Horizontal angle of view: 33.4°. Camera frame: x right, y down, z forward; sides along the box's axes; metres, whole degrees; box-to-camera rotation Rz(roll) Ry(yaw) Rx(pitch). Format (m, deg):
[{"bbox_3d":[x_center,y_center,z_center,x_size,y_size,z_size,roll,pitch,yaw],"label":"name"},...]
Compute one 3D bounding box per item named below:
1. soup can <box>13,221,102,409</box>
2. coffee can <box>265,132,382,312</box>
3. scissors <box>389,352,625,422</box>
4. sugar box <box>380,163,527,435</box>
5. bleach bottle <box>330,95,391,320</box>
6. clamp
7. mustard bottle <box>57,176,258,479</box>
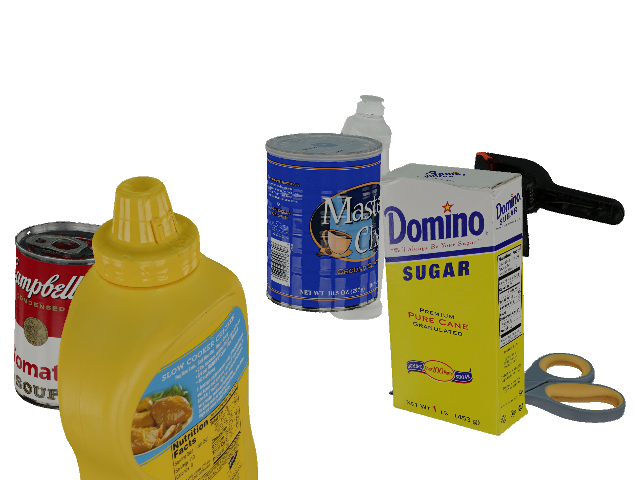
[{"bbox_3d":[-0.159,0.047,0.675,0.068,0.102,0.068,6,19,-2],"label":"soup can"},{"bbox_3d":[0.002,-0.018,0.952,0.103,0.140,0.103,1,15,0],"label":"coffee can"},{"bbox_3d":[0.161,0.120,0.923,0.202,0.016,0.096,8,27,2],"label":"scissors"},{"bbox_3d":[0.092,0.039,0.739,0.094,0.176,0.048,8,23,39],"label":"sugar box"},{"bbox_3d":[0.045,-0.041,1.240,0.068,0.251,0.103,-1,22,-23],"label":"bleach bottle"},{"bbox_3d":[0.213,-0.045,1.052,0.120,0.039,0.171,-8,34,-14],"label":"clamp"},{"bbox_3d":[-0.066,0.063,0.444,0.058,0.192,0.096,17,34,27],"label":"mustard bottle"}]
